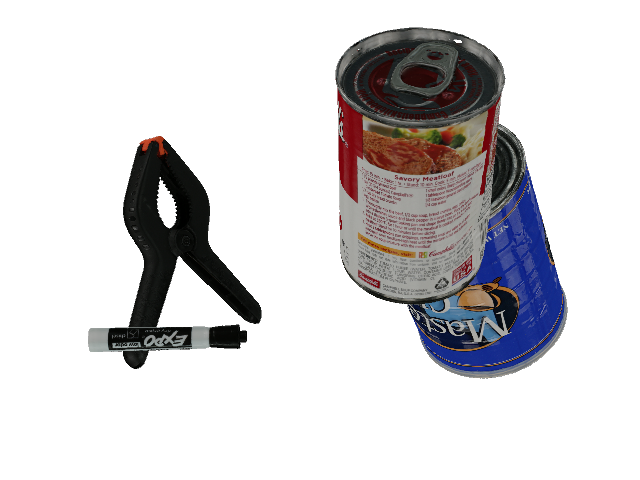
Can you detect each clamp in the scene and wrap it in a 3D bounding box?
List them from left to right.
[{"bbox_3d":[-0.130,0.005,1.020,0.036,0.210,0.164,-7,0,44],"label":"clamp"}]

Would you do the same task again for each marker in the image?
[{"bbox_3d":[-0.117,0.075,0.822,0.121,0.020,0.020,-1,0,0],"label":"marker"}]

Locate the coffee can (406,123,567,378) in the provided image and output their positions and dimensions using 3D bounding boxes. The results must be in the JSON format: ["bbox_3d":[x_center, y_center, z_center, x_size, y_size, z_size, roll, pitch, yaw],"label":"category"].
[{"bbox_3d":[0.095,0.007,0.685,0.103,0.102,0.140,0,-42,26],"label":"coffee can"}]

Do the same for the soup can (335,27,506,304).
[{"bbox_3d":[0.041,-0.031,0.461,0.068,0.102,0.068,-1,43,1],"label":"soup can"}]
